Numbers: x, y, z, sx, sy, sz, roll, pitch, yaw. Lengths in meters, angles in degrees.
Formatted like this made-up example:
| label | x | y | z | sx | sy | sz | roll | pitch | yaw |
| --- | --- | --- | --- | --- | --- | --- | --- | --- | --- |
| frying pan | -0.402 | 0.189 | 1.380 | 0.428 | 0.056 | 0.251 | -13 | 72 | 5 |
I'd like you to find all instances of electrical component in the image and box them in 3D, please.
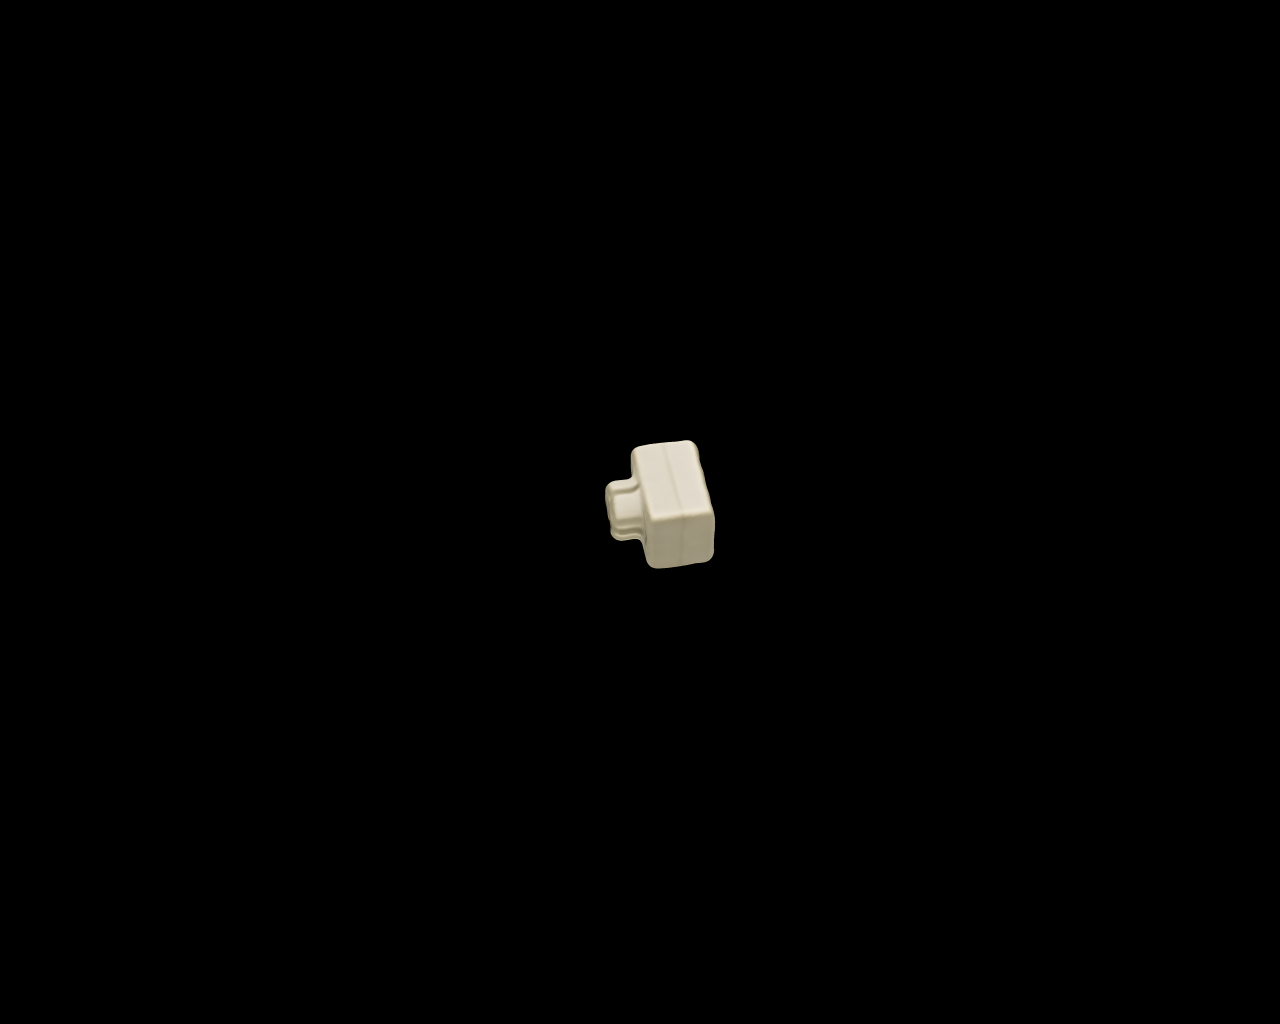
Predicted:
| label | x | y | z | sx | sy | sz | roll | pitch | yaw |
| --- | --- | --- | --- | --- | --- | --- | --- | --- | --- |
| electrical component | 0.001 | -0.003 | 0.650 | 0.077 | 0.066 | 0.047 | -7 | -43 | -7 |
